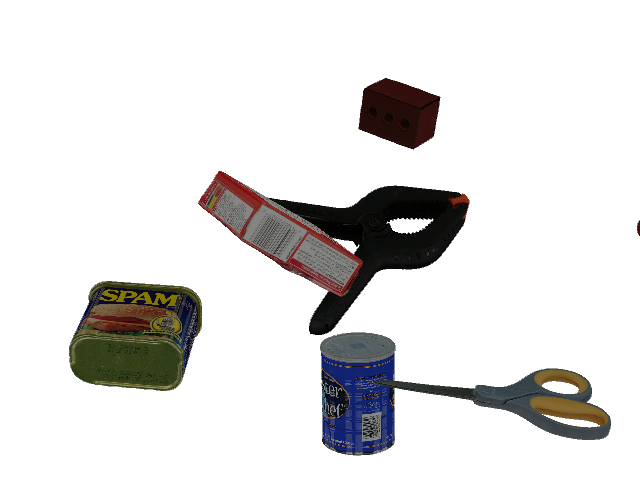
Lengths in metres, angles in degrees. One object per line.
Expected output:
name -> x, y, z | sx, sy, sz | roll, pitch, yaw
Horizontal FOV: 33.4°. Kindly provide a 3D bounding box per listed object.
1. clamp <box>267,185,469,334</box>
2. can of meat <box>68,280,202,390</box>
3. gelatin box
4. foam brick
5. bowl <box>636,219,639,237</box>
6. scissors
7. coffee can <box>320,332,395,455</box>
clamp -> 0.046, 0.004, 0.964 | 0.209, 0.165, 0.036 | -11, -40, -16
can of meat -> -0.159, 0.082, 0.920 | 0.102, 0.057, 0.084 | 4, 29, 2
gelatin box -> -0.026, -0.004, 0.682 | 0.089, 0.030, 0.073 | 31, 3, -33
foam brick -> 0.091, -0.147, 1.233 | 0.078, 0.053, 0.051 | 23, 34, 27
bowl -> 0.421, 0.016, 1.147 | 0.162, 0.055, 0.162 | -1, 25, 0
scissors -> 0.155, 0.128, 0.940 | 0.202, 0.016, 0.096 | 15, 28, 13
coffee can -> 0.052, 0.209, 1.465 | 0.103, 0.140, 0.103 | -1, 15, 0
